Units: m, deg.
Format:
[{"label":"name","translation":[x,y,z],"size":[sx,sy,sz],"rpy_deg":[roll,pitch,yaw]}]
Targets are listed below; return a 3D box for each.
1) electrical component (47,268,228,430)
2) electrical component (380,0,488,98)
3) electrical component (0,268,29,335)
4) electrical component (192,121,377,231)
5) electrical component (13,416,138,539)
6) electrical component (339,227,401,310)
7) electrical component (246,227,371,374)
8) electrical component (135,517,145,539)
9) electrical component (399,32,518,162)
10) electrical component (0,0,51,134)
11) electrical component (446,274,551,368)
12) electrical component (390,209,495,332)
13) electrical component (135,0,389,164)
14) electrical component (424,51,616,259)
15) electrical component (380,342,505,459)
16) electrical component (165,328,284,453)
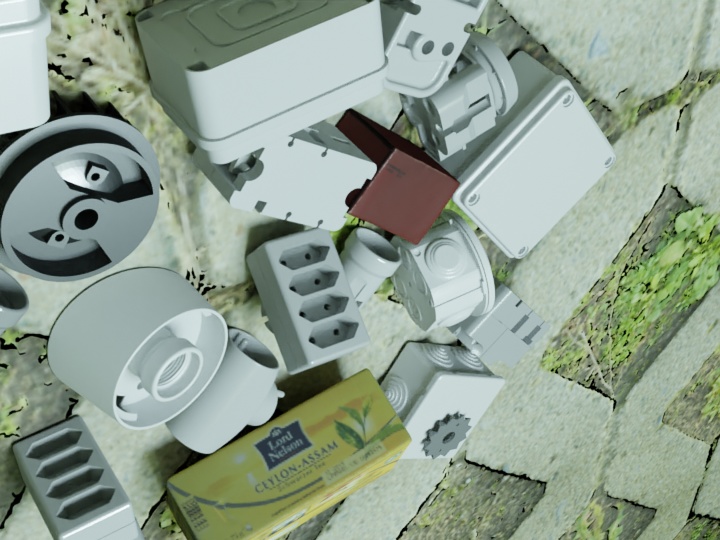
[{"label":"electrical component","translation":[-0.135,0.049,0.672],"size":[0.099,0.064,0.099],"rpy_deg":[-38,148,-29]},{"label":"electrical component","translation":[0.029,-0.155,0.608],"size":[0.054,0.059,0.095],"rpy_deg":[5,122,-44]},{"label":"electrical component","translation":[-0.210,0.025,0.584],"size":[0.046,0.040,0.040],"rpy_deg":[-47,143,15]},{"label":"electrical component","translation":[-0.046,-0.065,0.630],"size":[0.089,0.055,0.050],"rpy_deg":[11,117,-46]},{"label":"electrical component","translation":[-0.181,0.153,0.695],"size":[0.047,0.083,0.075],"rpy_deg":[-23,138,-24]},{"label":"electrical component","translation":[0.000,0.000,0.747],"size":[0.040,0.040,0.046],"rpy_deg":[11,123,-47]},{"label":"electrical component","translation":[-0.042,0.024,0.711],"size":[0.047,0.083,0.076],"rpy_deg":[-18,174,-29]},{"label":"electrical component","translation":[-0.178,0.186,0.765],"size":[0.040,0.040,0.078],"rpy_deg":[-27,140,-20]},{"label":"electrical component","translation":[0.062,-0.114,0.678],"size":[0.057,0.058,0.078],"rpy_deg":[-32,141,-10]},{"label":"electrical component","translation":[-0.178,-0.104,0.428],"size":[0.078,0.113,0.057],"rpy_deg":[-18,139,-29]},{"label":"electrical component","translation":[0.104,0.038,0.866],"size":[0.055,0.050,0.089],"rpy_deg":[-48,142,5]},{"label":"electrical component","translation":[0.057,0.001,0.766],"size":[0.051,0.080,0.080],"rpy_deg":[-23,138,-16]},{"label":"electrical component","translation":[-0.050,-0.113,0.562],"size":[0.113,0.078,0.057],"rpy_deg":[-27,137,-20]},{"label":"electrical component","translation":[0.112,-0.078,0.757],"size":[0.108,0.056,0.109],"rpy_deg":[-46,142,5]},{"label":"electrical component","translation":[0.059,0.108,0.893],"size":[0.100,0.048,0.099],"rpy_deg":[10,119,-46]},{"label":"electrical component","translation":[-0.085,0.087,0.749],"size":[0.077,0.044,0.079],"rpy_deg":[-52,142,12]}]
